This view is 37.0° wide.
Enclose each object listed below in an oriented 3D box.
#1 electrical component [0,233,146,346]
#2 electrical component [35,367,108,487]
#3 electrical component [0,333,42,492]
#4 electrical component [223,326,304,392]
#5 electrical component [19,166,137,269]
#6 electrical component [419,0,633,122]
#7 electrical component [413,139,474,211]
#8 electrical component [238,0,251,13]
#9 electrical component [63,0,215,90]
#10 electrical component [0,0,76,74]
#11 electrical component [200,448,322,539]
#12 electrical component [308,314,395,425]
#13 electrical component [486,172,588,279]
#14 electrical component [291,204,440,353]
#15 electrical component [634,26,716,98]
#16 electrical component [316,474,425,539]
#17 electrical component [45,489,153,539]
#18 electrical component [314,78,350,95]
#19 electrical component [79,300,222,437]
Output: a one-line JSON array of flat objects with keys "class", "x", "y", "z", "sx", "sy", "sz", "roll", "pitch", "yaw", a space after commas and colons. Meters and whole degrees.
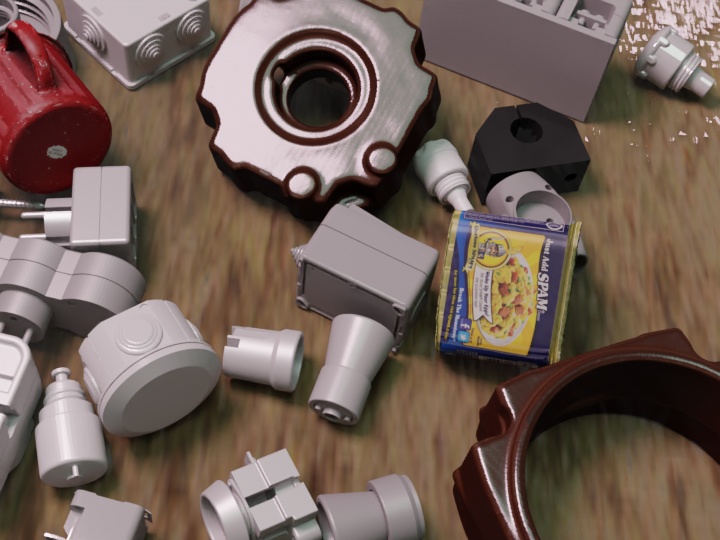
[{"class": "electrical component", "x": -0.217, "y": 0.022, "z": 0.701, "sx": 0.138, "sy": 0.052, "sz": 0.073, "roll": 13, "pitch": 57, "yaw": 2}, {"class": "electrical component", "x": -0.180, "y": 0.097, "z": 0.664, "sx": 0.040, "sy": 0.040, "sz": 0.078, "roll": -10, "pitch": 59, "yaw": -12}, {"class": "electrical component", "x": -0.233, "y": 0.091, "z": 0.651, "sx": 0.054, "sy": 0.059, "sz": 0.095, "roll": 13, "pitch": 57, "yaw": 2}, {"class": "electrical component", "x": -0.063, "y": 0.057, "z": 0.703, "sx": 0.046, "sy": 0.040, "sz": 0.040, "roll": 9, "pitch": 57, "yaw": 6}, {"class": "electrical component", "x": -0.195, "y": -0.031, "z": 0.740, "sx": 0.077, "sy": 0.047, "sz": 0.065, "roll": -3, "pitch": 57, "yaw": -7}, {"class": "electrical component", "x": 0.128, "y": -0.194, "z": 0.852, "sx": 0.150, "sy": 0.089, "sz": 0.061, "roll": 23, "pitch": 58, "yaw": 9}, {"class": "electrical component", "x": 0.065, "y": -0.065, "z": 0.797, "sx": 0.035, "sy": 0.035, "sz": 0.061, "roll": -19, "pitch": 64, "yaw": -17}, {"class": "electrical component", "x": -0.063, "y": -0.212, "z": 0.874, "sx": 0.065, "sy": 0.044, "sz": 0.044, "roll": 12, "pitch": 57, "yaw": -4}, {"class": "electrical component", "x": -0.176, "y": -0.203, "z": 0.851, "sx": 0.100, "sy": 0.048, "sz": 0.100, "roll": -38, "pitch": 68, "yaw": -25}, {"class": "electrical component", "x": -0.274, "y": -0.173, "z": 0.814, "sx": 0.108, "sy": 0.060, "sz": 0.108, "roll": 3, "pitch": 57, "yaw": -4}, {"class": "electrical component", "x": -0.062, "y": 0.143, "z": 0.645, "sx": 0.055, "sy": 0.048, "sz": 0.066, "roll": -18, "pitch": 61, "yaw": -25}, {"class": "electrical component", "x": -0.008, "y": 0.067, "z": 0.702, "sx": 0.044, "sy": 0.044, "sz": 0.065, "roll": 19, "pitch": 62, "yaw": 6}, {"class": "electrical component", "x": 0.110, "y": -0.023, "z": 0.769, "sx": 0.079, "sy": 0.044, "sz": 0.077, "roll": -17, "pitch": 61, "yaw": -16}, {"class": "electrical component", "x": 0.000, "y": 0.000, "z": 0.732, "sx": 0.096, "sy": 0.061, "sz": 0.061, "roll": 26, "pitch": 59, "yaw": 10}, {"class": "electrical component", "x": 0.259, "y": -0.165, "z": 0.876, "sx": 0.062, "sy": 0.048, "sz": 0.048, "roll": 38, "pitch": 61, "yaw": 9}, {"class": "electrical component", "x": 0.006, "y": 0.150, "z": 0.647, "sx": 0.055, "sy": 0.045, "sz": 0.045, "roll": -13, "pitch": 60, "yaw": -14}, {"class": "electrical component", "x": -0.154, "y": 0.165, "z": 0.623, "sx": 0.081, "sy": 0.042, "sz": 0.063, "roll": 14, "pitch": 54, "yaw": 2}, {"class": "electrical component", "x": 0.009, "y": -0.179, "z": 0.856, "sx": 0.066, "sy": 0.047, "sz": 0.076, "roll": 24, "pitch": 58, "yaw": 9}, {"class": "electrical component", "x": -0.131, "y": 0.062, "z": 0.669, "sx": 0.080, "sy": 0.080, "sz": 0.051, "roll": -26, "pitch": 59, "yaw": -21}]
